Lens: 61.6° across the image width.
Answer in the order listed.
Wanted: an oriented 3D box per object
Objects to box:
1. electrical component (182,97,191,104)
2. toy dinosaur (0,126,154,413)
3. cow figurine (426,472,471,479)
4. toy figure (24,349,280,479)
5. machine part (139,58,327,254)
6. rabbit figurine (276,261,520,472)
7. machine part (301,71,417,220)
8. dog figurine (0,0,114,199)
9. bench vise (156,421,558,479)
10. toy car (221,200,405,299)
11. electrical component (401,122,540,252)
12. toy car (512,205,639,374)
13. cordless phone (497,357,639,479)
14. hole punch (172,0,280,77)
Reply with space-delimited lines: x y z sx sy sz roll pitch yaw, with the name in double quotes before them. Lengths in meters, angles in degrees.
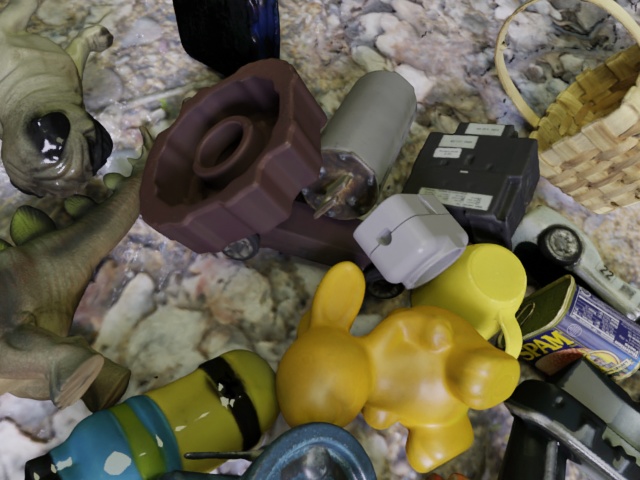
"electrical component" -0.097 -0.121 0.563 0.063 0.021 0.094 -36 78 -25
"toy dinosaur" -0.245 0.068 0.394 0.199 0.105 0.471 33 51 9
"cow figurine" 0.118 0.284 0.383 0.127 0.085 0.195 22 60 3
"toy figure" -0.106 0.140 0.379 0.180 0.089 0.082 -14 70 -41
"machine part" -0.076 -0.071 0.463 0.179 0.056 0.179 -19 49 24
"rabbit figurine" 0.041 0.093 0.420 0.173 0.121 0.162 -3 47 -32
"machine part" 0.042 -0.098 0.527 0.079 0.079 0.243 26 46 1
"dog figurine" -0.261 -0.105 0.452 0.121 0.172 0.190 25 47 -47
"bench vise" 0.027 0.179 0.315 0.223 0.241 0.129 39 53 -34
"toy car" -0.001 -0.002 0.509 0.202 0.053 0.089 16 42 -6
"electrical component" 0.154 -0.060 0.541 0.115 0.058 0.134 14 58 31
"toy car" 0.267 0.052 0.531 0.056 0.073 0.202 -39 78 -26
"cordless phone" 0.201 0.194 0.405 0.147 0.088 0.184 40 38 8
"hole punch" -0.082 -0.237 0.566 0.116 0.142 0.092 35 58 18
